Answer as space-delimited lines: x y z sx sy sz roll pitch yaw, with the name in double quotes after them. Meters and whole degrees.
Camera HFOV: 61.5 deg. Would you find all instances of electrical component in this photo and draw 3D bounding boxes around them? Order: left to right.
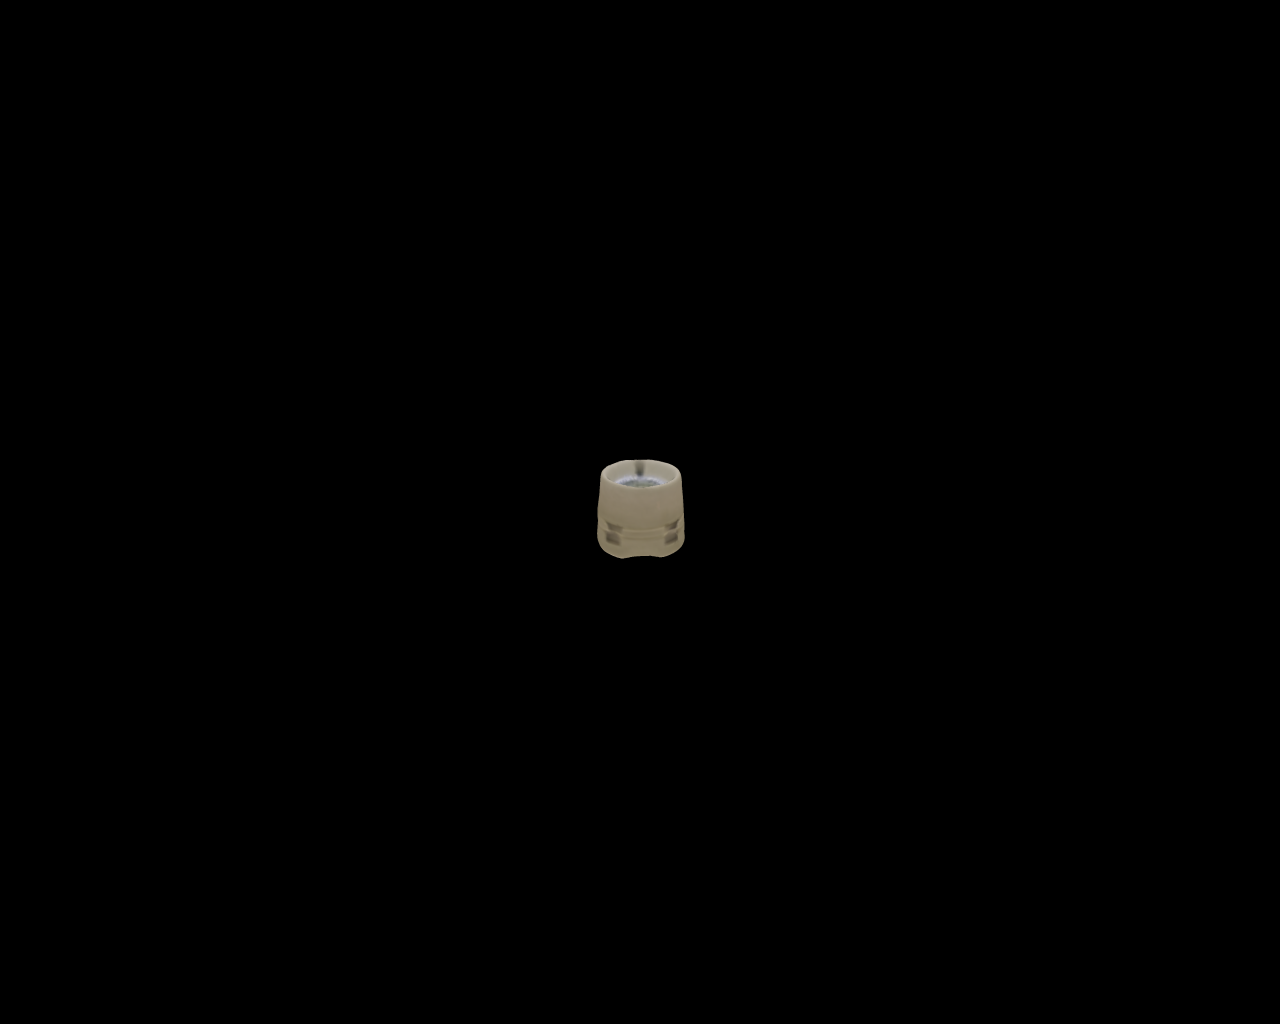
0.001 -0.003 0.650 0.055 0.047 0.055 0 24 0 "electrical component"
